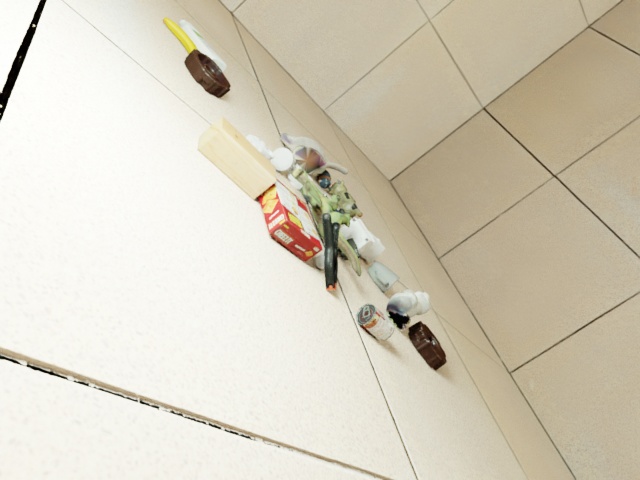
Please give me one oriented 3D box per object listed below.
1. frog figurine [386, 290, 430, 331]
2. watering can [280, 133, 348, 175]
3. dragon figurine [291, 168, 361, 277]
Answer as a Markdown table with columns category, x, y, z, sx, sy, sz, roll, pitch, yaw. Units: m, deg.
| category | x | y | z | sx | sy | sz | roll | pitch | yaw |
| --- | --- | --- | --- | --- | --- | --- | --- | --- | --- |
| frog figurine | 0.305 | 0.217 | 1.754 | 0.124 | 0.134 | 0.162 | 27 | 53 | 31 |
| watering can | -0.013 | -0.340 | 2.151 | 0.346 | 0.102 | 0.229 | 28 | 22 | -17 |
| dragon figurine | 0.005 | -0.082 | 1.626 | 0.121 | 0.419 | 0.239 | -38 | -39 | 11 |
